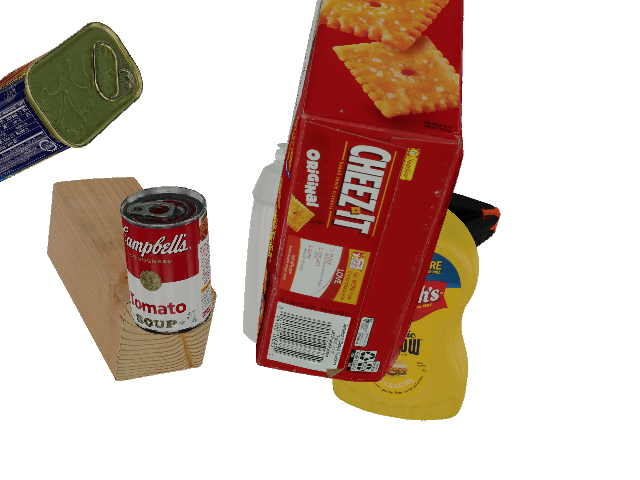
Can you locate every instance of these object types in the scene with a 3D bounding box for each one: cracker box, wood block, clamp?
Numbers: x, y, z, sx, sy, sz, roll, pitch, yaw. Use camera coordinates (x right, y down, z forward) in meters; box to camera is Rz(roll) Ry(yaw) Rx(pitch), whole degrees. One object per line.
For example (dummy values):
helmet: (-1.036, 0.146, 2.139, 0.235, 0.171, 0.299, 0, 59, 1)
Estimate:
cracker box: (0.024, -0.063, 0.526, 0.072, 0.213, 0.164, 11, -44, -1)
wood block: (-0.188, 0.030, 1.033, 0.090, 0.091, 0.206, -6, 36, -31)
clamp: (0.078, -0.005, 1.065, 0.210, 0.164, 0.036, 1, -39, -6)

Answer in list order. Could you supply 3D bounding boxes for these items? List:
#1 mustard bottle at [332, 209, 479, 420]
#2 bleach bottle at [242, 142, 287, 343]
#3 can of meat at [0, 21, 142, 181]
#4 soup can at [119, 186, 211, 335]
mustard bottle: (0.061, 0.030, 0.745, 0.096, 0.192, 0.058, 9, 26, 14)
bleach bottle: (-0.041, 0.003, 1.327, 0.102, 0.251, 0.068, -8, 23, -34)
can of meat: (-0.177, -0.087, 0.685, 0.084, 0.057, 0.102, -20, 23, 32)
soup can: (-0.124, 0.016, 0.861, 0.068, 0.102, 0.068, 0, 29, 0)
